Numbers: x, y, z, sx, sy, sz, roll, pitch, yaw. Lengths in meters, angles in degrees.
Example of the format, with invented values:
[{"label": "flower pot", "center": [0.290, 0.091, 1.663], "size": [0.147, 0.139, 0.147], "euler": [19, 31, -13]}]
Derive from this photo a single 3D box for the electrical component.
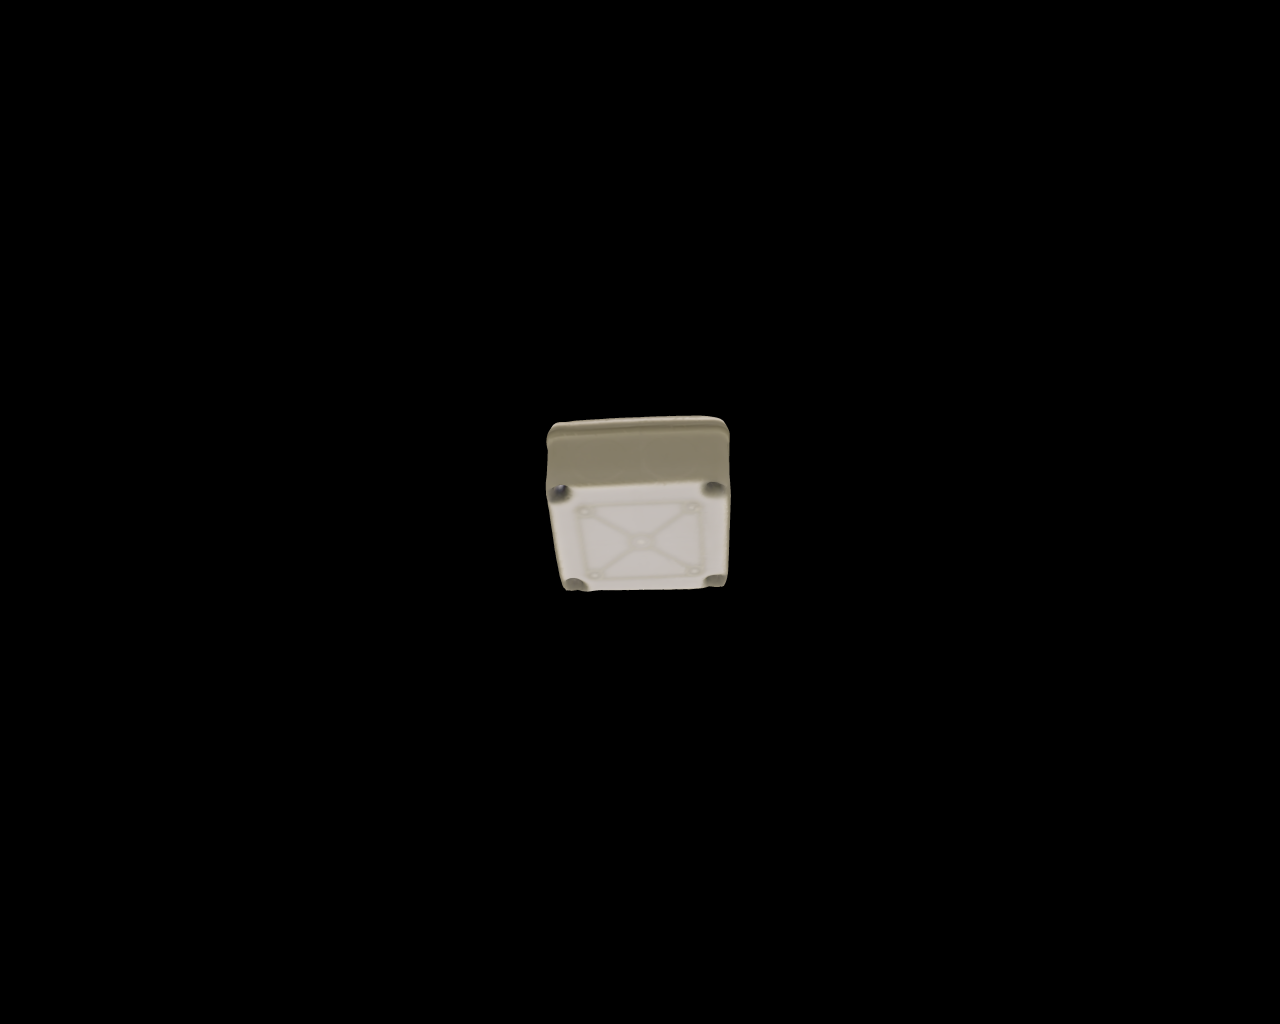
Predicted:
[{"label": "electrical component", "center": [0.001, -0.003, 0.650], "size": [0.109, 0.056, 0.108], "euler": [-2, -40, 2]}]
